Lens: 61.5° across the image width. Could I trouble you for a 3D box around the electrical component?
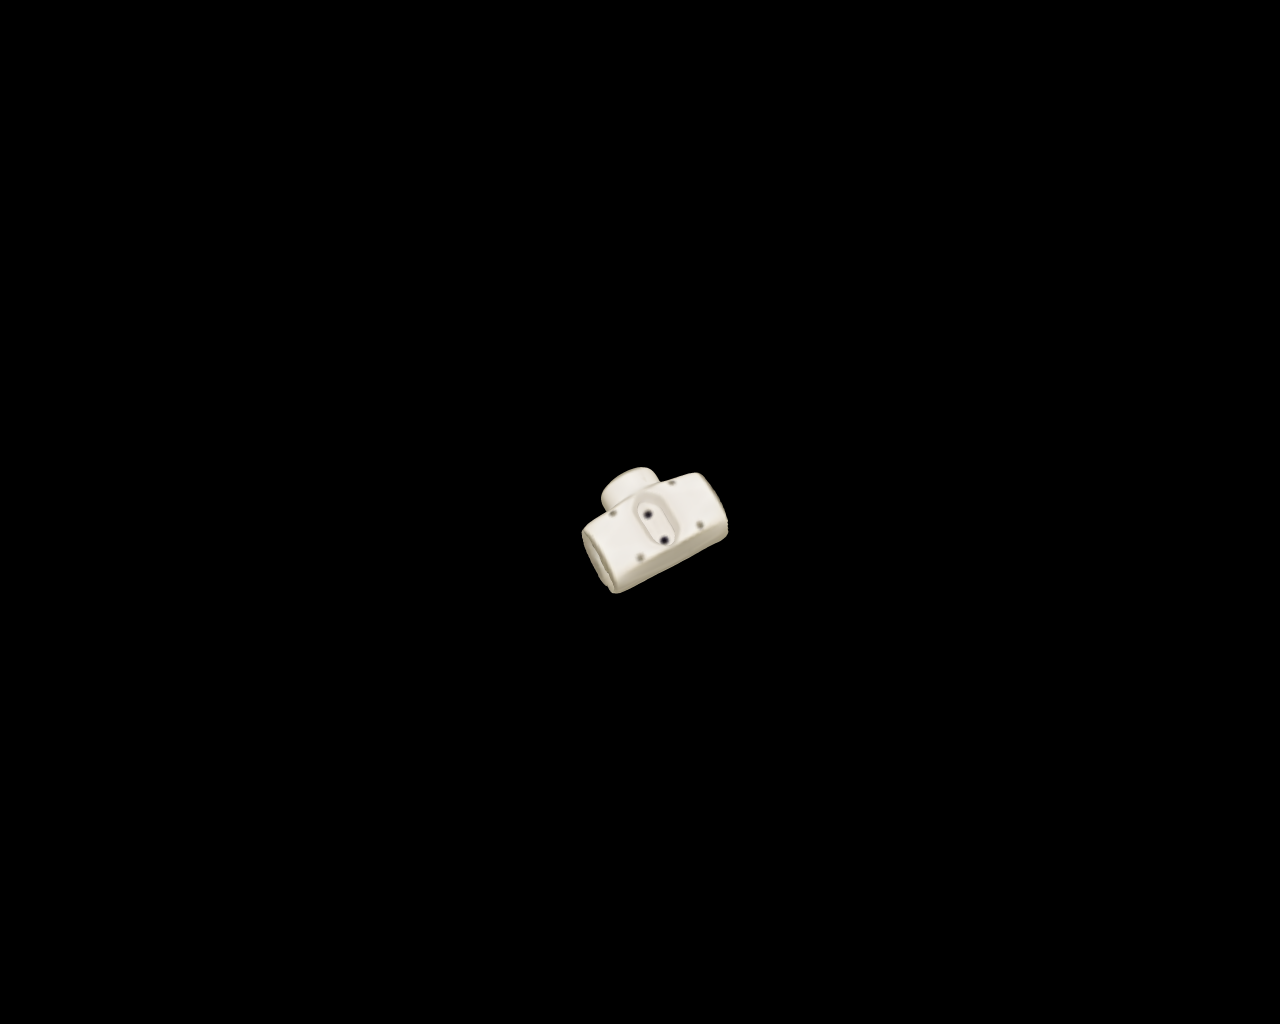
[{"bbox_3d":[0.001,-0.003,0.650,0.077,0.079,0.043,-26,-20,-11],"label":"electrical component"}]
